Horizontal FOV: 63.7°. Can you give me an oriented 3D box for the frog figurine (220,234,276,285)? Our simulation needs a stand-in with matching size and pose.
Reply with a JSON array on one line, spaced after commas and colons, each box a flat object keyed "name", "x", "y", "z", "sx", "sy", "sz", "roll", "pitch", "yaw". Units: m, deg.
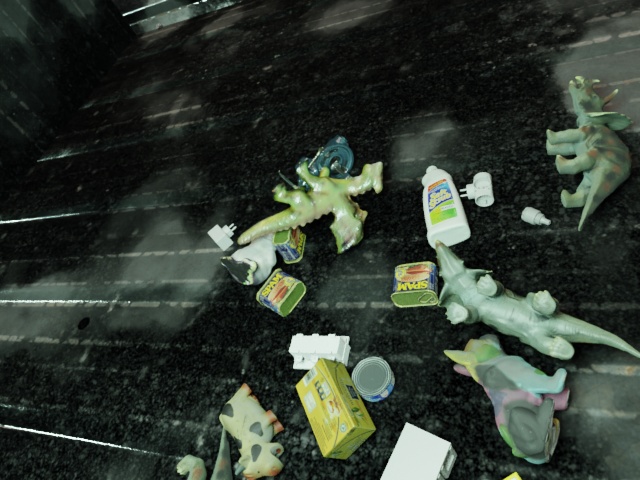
[{"name": "frog figurine", "x": -0.175, "y": 0.046, "z": 1.418, "sx": 0.162, "sy": 0.136, "sz": 0.121, "roll": -45, "pitch": 115, "yaw": -49}]

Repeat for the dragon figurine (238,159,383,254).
[{"name": "dragon figurine", "x": 0.004, "y": -0.067, "z": 1.340, "sx": 0.412, "sy": 0.245, "sz": 0.120, "roll": -46, "pitch": 159, "yaw": -7}]
